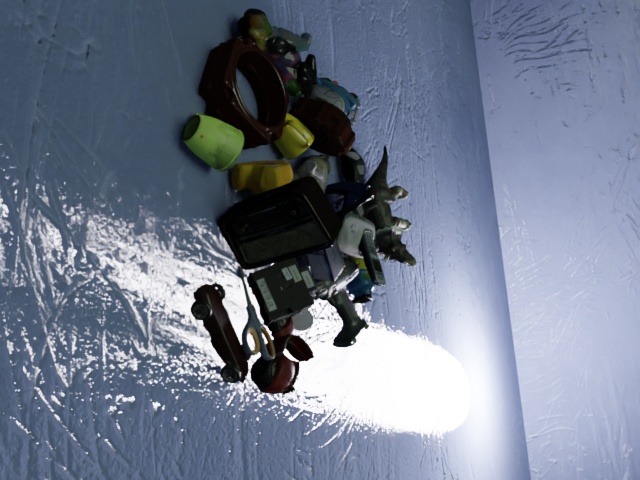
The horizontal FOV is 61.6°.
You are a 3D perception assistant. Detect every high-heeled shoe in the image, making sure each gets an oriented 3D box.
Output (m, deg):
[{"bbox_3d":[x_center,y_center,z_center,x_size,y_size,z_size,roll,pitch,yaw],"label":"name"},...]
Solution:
[{"bbox_3d":[0.070,-0.157,1.535,0.145,0.086,0.248,-27,86,-27],"label":"high-heeled shoe"}]

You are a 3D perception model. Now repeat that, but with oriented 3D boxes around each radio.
[{"bbox_3d":[-0.084,-0.031,1.070,0.131,0.230,0.073,61,32,-20],"label":"radio"}]

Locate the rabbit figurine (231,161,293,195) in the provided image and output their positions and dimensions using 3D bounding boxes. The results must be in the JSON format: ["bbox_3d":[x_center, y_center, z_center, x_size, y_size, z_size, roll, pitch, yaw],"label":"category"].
[{"bbox_3d":[-0.114,-0.086,1.178,0.162,0.122,0.173,-26,117,-67],"label":"rabbit figurine"}]

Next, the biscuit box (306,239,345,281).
[{"bbox_3d":[-0.003,-0.004,1.223,0.063,0.059,0.202,-51,134,-45],"label":"biscuit box"}]

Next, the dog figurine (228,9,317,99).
[{"bbox_3d":[-0.114,-0.438,1.272,0.219,0.109,0.191,-10,92,-54],"label":"dog figurine"}]

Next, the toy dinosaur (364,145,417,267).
[{"bbox_3d":[0.186,-0.101,1.639,0.192,0.131,0.404,0,75,-58],"label":"toy dinosaur"}]

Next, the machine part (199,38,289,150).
[{"bbox_3d":[-0.158,-0.319,1.178,0.201,0.087,0.201,40,49,-44],"label":"machine part"}]

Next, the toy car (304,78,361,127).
[{"bbox_3d":[0.016,-0.346,1.377,0.103,0.162,0.109,-32,147,-54],"label":"toy car"}]

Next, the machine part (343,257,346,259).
[{"bbox_3d":[0.047,0.018,1.445,0.084,0.039,0.139,28,59,-42],"label":"machine part"}]

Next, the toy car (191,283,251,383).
[{"bbox_3d":[-0.186,0.176,1.008,0.089,0.053,0.202,-72,144,-70],"label":"toy car"}]

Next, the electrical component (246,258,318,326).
[{"bbox_3d":[-0.074,0.104,1.129,0.134,0.058,0.115,-18,78,-24],"label":"electrical component"}]

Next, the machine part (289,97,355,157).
[{"bbox_3d":[0.002,-0.277,1.336,0.179,0.180,0.056,45,68,-42],"label":"machine part"}]

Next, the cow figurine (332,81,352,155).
[{"bbox_3d":[0.036,-0.330,1.491,0.127,0.086,0.194,-45,115,-51],"label":"cow figurine"}]

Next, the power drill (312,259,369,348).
[{"bbox_3d":[0.033,0.164,1.344,0.232,0.086,0.207,-39,107,-45],"label":"power drill"}]

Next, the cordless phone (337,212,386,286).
[{"bbox_3d":[0.097,0.031,1.355,0.146,0.089,0.184,20,44,-49],"label":"cordless phone"}]

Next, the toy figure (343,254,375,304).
[{"bbox_3d":[0.109,0.087,1.482,0.089,0.082,0.180,54,27,-66],"label":"toy figure"}]

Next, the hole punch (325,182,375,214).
[{"bbox_3d":[0.075,-0.119,1.426,0.092,0.116,0.142,64,-5,4],"label":"hole punch"}]

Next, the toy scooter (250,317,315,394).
[{"bbox_3d":[-0.070,0.252,1.140,0.135,0.075,0.184,42,44,-31],"label":"toy scooter"}]

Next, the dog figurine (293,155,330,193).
[{"bbox_3d":[-0.017,-0.125,1.327,0.190,0.121,0.172,-21,116,-69],"label":"dog figurine"}]
